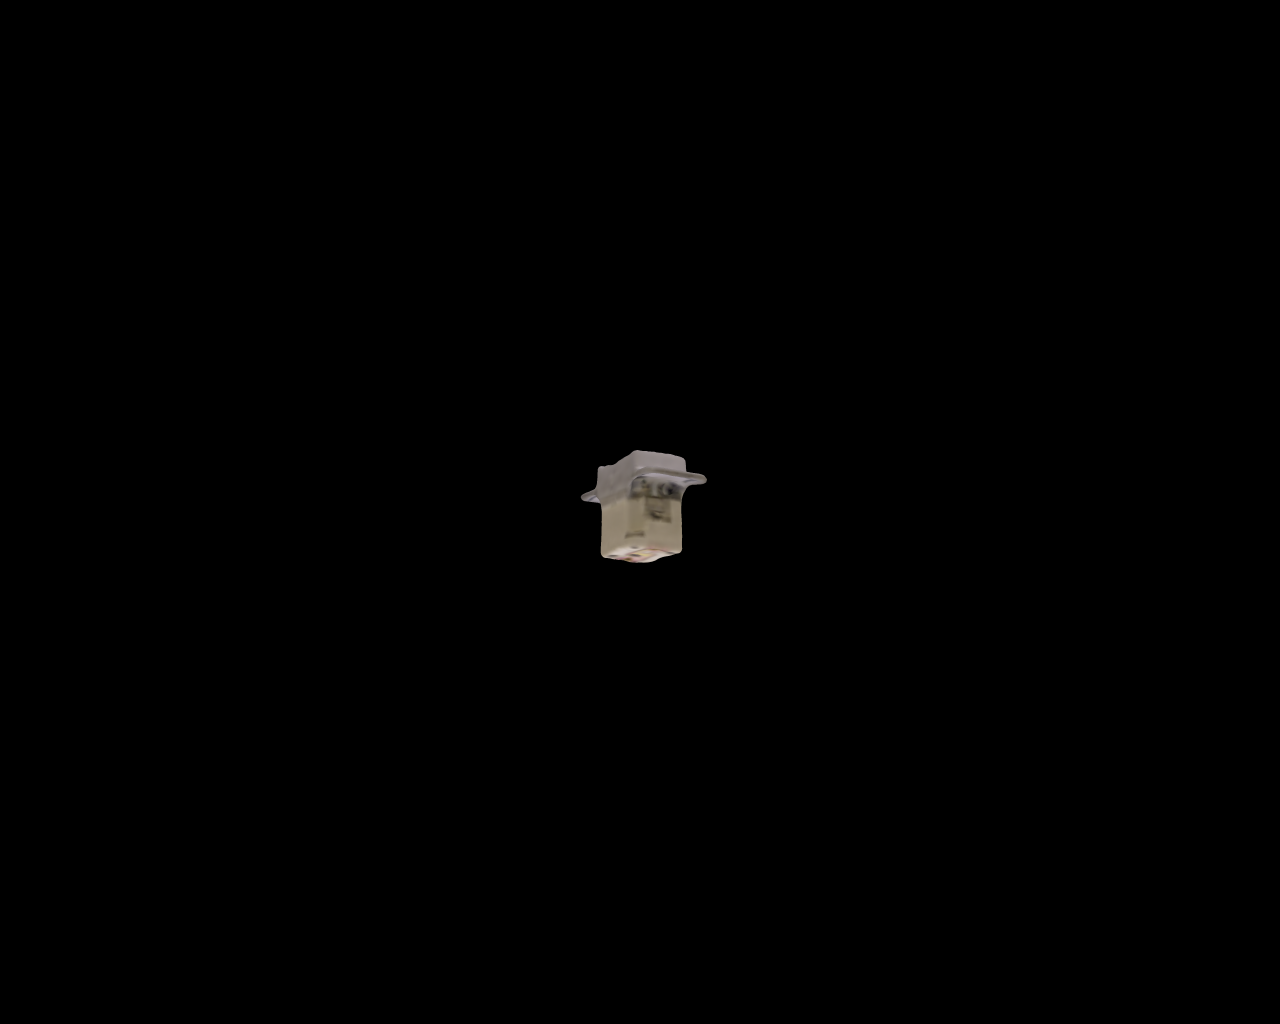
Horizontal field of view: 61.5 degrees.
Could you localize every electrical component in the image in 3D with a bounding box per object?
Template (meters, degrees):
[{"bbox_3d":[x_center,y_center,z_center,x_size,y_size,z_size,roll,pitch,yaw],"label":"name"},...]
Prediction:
[{"bbox_3d":[0.001,-0.003,0.650,0.042,0.064,0.081,8,-16,-31],"label":"electrical component"}]
